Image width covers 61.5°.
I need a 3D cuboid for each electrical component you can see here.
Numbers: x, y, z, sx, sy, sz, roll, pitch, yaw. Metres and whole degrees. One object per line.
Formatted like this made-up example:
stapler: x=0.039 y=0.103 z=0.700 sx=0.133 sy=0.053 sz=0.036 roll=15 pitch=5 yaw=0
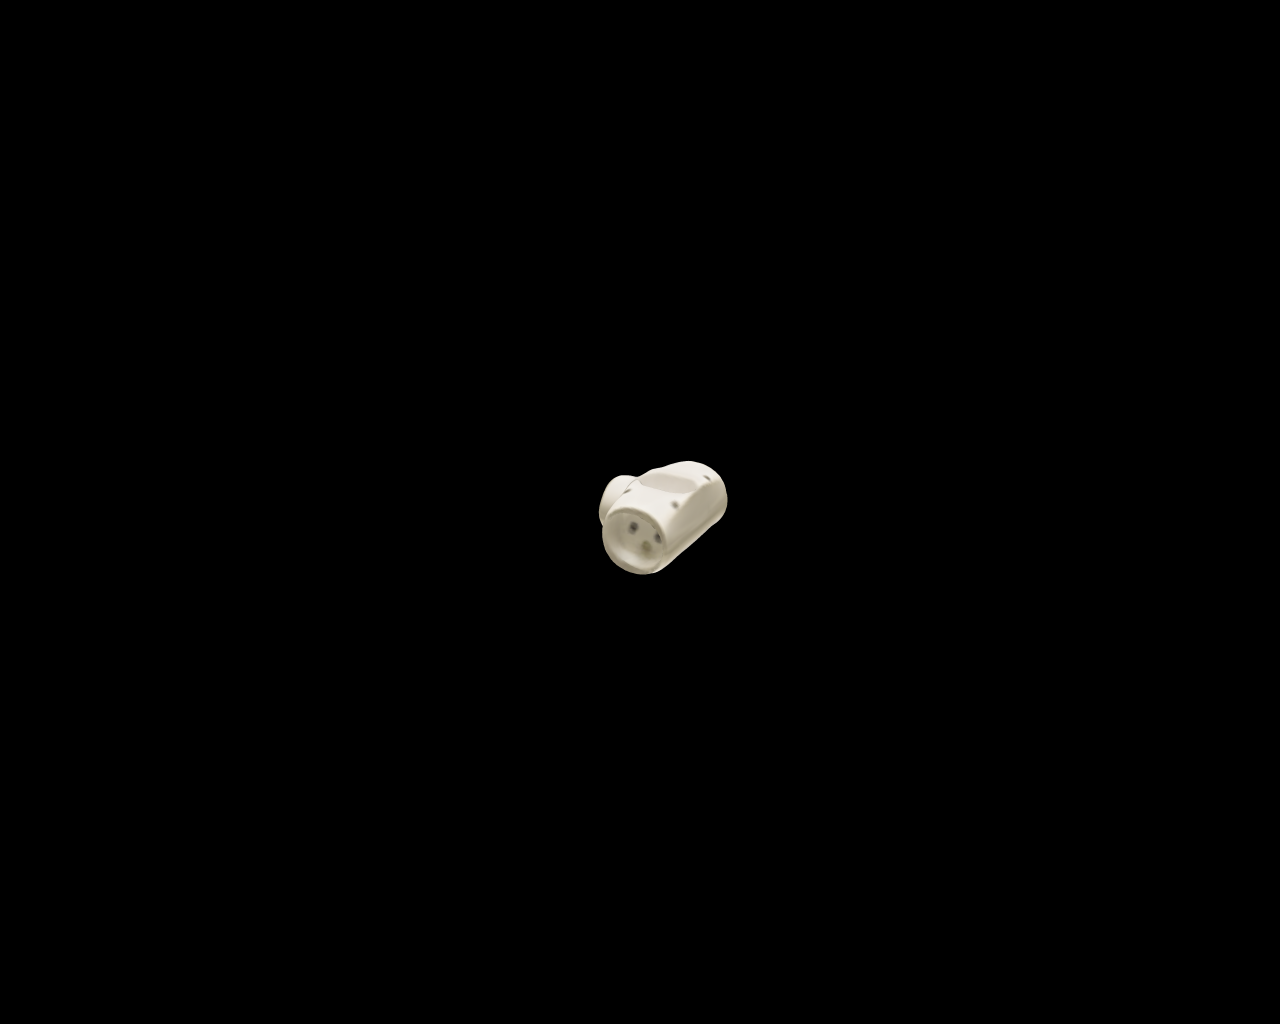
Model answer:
electrical component: x=0.001 y=-0.003 z=0.650 sx=0.079 sy=0.043 sz=0.077 roll=16 pitch=31 yaw=28
